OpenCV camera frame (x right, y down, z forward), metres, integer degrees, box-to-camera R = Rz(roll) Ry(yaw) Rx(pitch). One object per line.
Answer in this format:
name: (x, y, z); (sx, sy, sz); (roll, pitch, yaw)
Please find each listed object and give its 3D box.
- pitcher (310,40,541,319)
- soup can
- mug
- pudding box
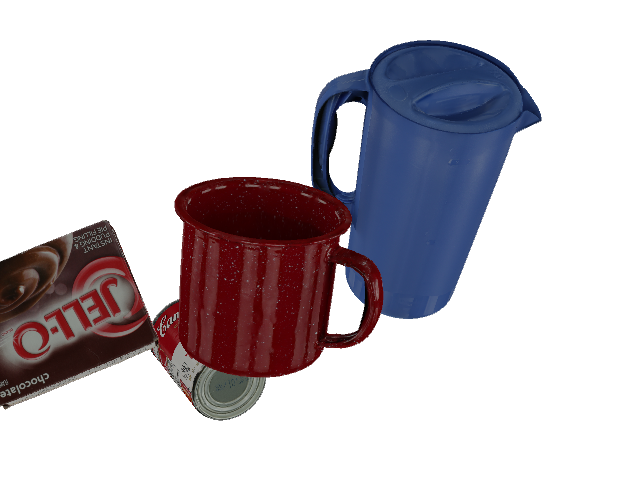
pitcher: (0.080, -0.048, 0.956); (0.144, 0.243, 0.149); (-30, 56, -35)
soup can: (-0.098, 0.100, 0.911); (0.068, 0.068, 0.102); (0, 22, -31)
mug: (-0.022, 0.022, 0.567); (0.117, 0.081, 0.093); (14, 24, 16)
pudding box: (-0.176, 0.050, 0.713); (0.113, 0.090, 0.039); (-23, -10, -10)
